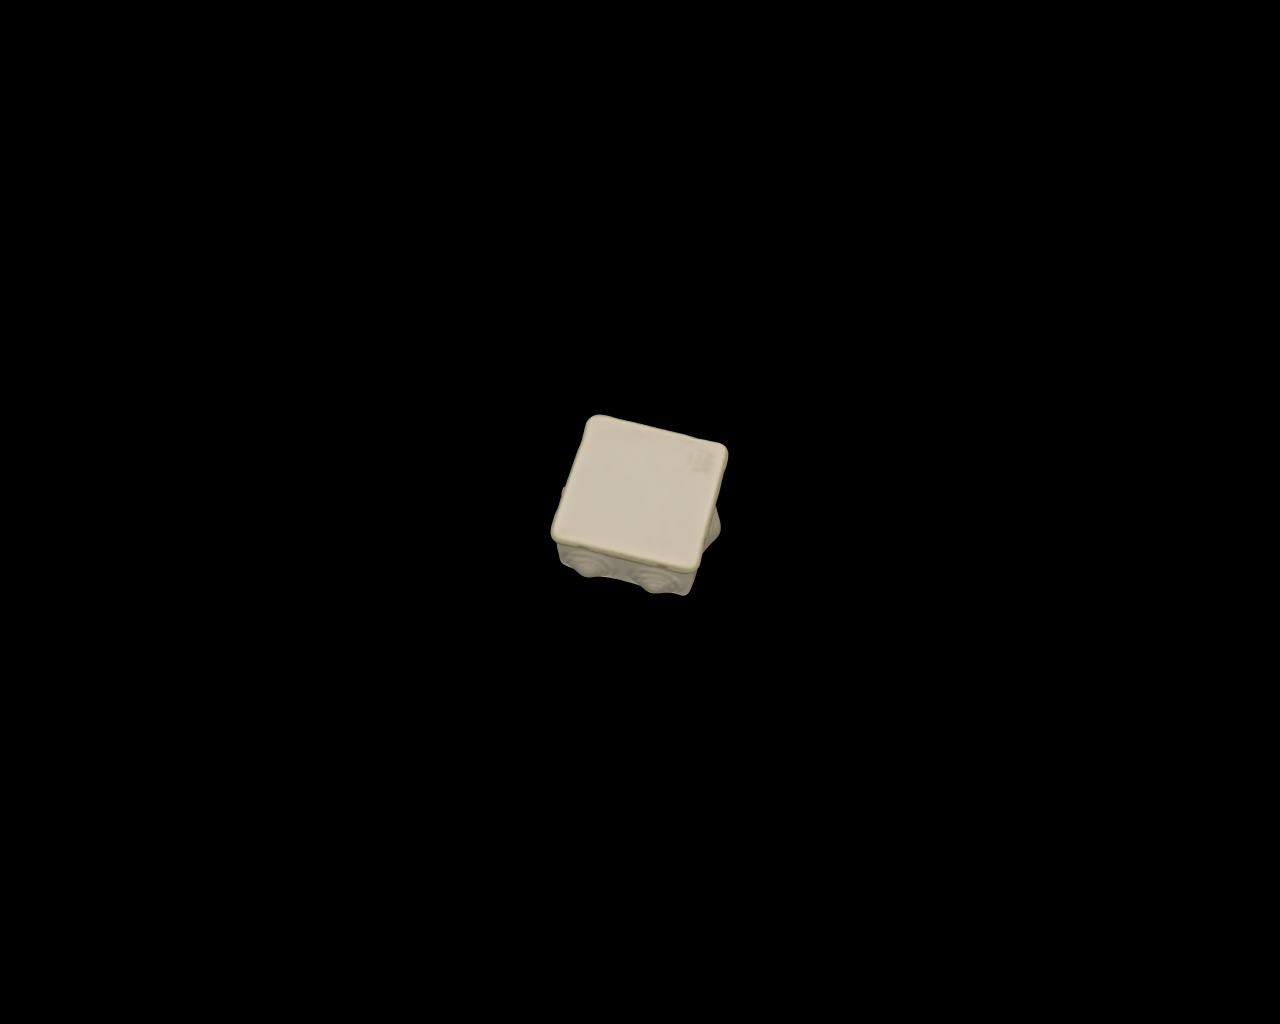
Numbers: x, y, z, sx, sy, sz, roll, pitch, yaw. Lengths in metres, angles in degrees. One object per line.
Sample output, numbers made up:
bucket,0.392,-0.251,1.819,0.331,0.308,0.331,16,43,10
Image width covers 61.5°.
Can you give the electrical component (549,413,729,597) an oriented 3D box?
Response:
electrical component,0.001,-0.003,0.650,0.100,0.100,0.048,14,-26,7
